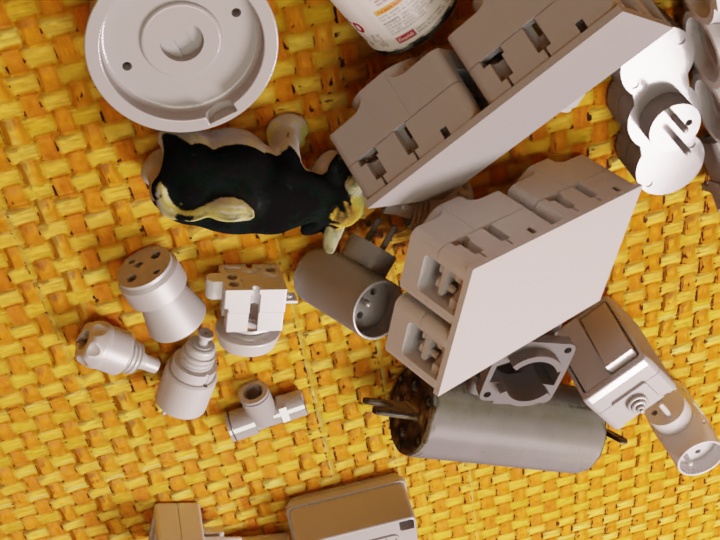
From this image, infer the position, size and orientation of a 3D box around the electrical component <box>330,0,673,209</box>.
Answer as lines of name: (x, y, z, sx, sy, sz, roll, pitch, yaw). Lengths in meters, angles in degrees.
electrical component: (0.082, -0.116, 0.651, 0.186, 0.060, 0.105, -36, 168, 28)

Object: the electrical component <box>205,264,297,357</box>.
electrical component: (-0.080, 0.029, 0.779, 0.066, 0.048, 0.055, -1, 120, -16)

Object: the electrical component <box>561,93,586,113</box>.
electrical component: (0.137, -0.138, 0.709, 0.045, 0.045, 0.055, 15, 122, -26)

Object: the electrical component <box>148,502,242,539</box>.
electrical component: (-0.137, 0.237, 0.915, 0.077, 0.065, 0.047, 3, 127, -19)

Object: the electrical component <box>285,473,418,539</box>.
electrical component: (-0.004, 0.246, 0.968, 0.109, 0.056, 0.108, -13, 130, -6)

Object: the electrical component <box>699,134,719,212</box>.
electrical component: (0.314, -0.092, 0.781, 0.121, 0.078, 0.063, -24, 101, 3)

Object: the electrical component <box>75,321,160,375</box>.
electrical component: (-0.174, 0.061, 0.784, 0.061, 0.035, 0.035, 26, 117, -34)

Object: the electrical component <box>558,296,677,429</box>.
electrical component: (0.203, 0.076, 0.866, 0.062, 0.096, 0.061, -39, 127, 16)

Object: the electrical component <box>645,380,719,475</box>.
electrical component: (0.275, 0.129, 0.942, 0.043, 0.077, 0.079, -36, 128, 13)

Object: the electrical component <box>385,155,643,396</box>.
electrical component: (0.105, -0.004, 0.748, 0.186, 0.060, 0.105, -24, 139, -39)

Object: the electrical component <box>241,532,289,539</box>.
electrical component: (-0.104, 0.259, 0.957, 0.081, 0.043, 0.043, -2, 128, -15)

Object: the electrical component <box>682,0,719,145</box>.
electrical component: (0.251, -0.155, 0.699, 0.062, 0.089, 0.150, -23, 130, 2)

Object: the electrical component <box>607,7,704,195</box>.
electrical component: (0.208, -0.106, 0.736, 0.052, 0.073, 0.138, -21, 130, 1)

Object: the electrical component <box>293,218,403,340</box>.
electrical component: (0.000, 0.000, 0.761, 0.043, 0.077, 0.079, 31, 88, -41)

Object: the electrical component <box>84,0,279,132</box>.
electrical component: (-0.105, -0.142, 0.624, 0.108, 0.060, 0.108, -8, 129, -10)

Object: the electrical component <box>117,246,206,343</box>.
electrical component: (-0.139, 0.017, 0.752, 0.045, 0.045, 0.055, -23, 130, 2)

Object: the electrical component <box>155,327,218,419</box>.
electrical component: (-0.126, 0.076, 0.806, 0.040, 0.040, 0.078, 10, 124, -23)

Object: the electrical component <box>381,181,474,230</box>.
electrical component: (0.047, -0.045, 0.759, 0.062, 0.048, 0.048, 7, 126, -13)
